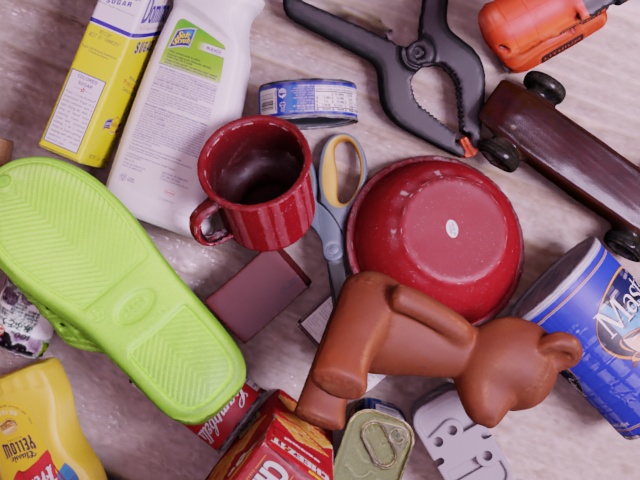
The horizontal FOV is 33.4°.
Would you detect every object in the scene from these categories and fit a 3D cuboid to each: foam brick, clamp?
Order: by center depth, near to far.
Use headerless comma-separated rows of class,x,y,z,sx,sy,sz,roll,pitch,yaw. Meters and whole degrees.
clamp,0.090,-0.171,0.931,0.164,0.036,0.210,-35,90,3
foam brick,-0.053,0.045,0.934,0.078,0.051,0.053,-41,91,3

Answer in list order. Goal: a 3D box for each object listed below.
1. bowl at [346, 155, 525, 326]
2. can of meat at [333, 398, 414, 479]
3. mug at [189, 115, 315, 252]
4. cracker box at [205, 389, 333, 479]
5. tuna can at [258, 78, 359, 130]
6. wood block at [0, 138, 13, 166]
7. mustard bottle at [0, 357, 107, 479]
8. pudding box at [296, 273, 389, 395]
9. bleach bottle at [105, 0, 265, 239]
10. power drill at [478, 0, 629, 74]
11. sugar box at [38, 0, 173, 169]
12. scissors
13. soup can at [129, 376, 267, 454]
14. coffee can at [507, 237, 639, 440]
bowl,0.106,-0.002,0.900,0.162,0.055,0.162,3,76,-10
can of meat,0.041,0.190,0.916,0.057,0.084,0.102,19,92,2
mug,-0.057,-0.036,0.883,0.117,0.081,0.093,-39,62,-15
cracker box,-0.062,0.218,0.856,0.072,0.213,0.164,36,92,0
tuna can,-0.010,-0.116,0.913,0.086,0.086,0.034,-2,89,3
wood block,-0.335,0.007,0.928,0.090,0.091,0.206,8,91,2
mustard bottle,-0.239,0.206,0.941,0.096,0.058,0.191,-22,91,20
pudding box,0.049,0.068,0.936,0.113,0.039,0.090,-42,87,0
bleach bottle,-0.103,-0.132,0.929,0.102,0.068,0.251,20,90,6
power drill,0.207,-0.195,0.850,0.184,0.187,0.057,-27,88,4
sugar box,-0.178,-0.151,0.917,0.048,0.093,0.176,25,92,1
scissors,-0.006,0.001,0.926,0.096,0.016,0.202,6,76,11
soup can,-0.106,0.129,0.930,0.102,0.068,0.068,37,92,2
coffee can,0.242,0.082,0.895,0.140,0.103,0.103,45,92,1
